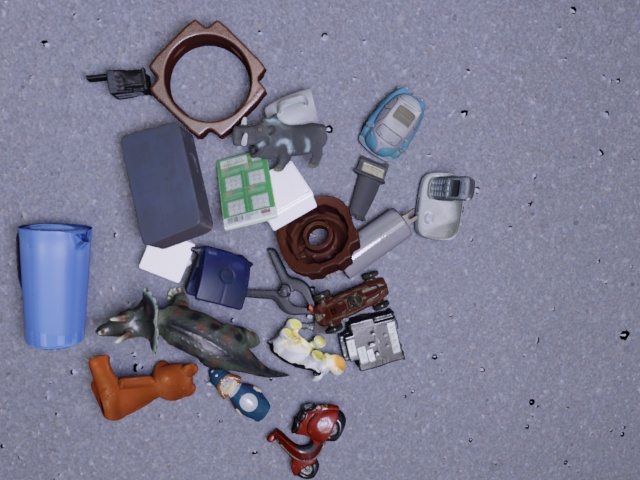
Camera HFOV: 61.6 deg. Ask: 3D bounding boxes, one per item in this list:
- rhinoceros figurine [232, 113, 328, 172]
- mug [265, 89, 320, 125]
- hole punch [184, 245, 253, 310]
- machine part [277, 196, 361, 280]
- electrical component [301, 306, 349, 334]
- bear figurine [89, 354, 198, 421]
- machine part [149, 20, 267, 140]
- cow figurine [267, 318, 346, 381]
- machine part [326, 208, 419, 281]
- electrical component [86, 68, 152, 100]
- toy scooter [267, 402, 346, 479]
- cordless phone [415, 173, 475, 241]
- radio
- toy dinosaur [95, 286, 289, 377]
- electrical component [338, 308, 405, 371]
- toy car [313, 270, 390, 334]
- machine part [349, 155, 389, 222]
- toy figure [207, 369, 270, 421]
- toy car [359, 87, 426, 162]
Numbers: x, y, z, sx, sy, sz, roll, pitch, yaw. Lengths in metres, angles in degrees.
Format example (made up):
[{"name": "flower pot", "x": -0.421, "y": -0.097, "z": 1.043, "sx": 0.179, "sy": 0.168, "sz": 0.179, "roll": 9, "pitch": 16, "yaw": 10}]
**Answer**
[{"name": "rhinoceros figurine", "x": -0.080, "y": -0.199, "z": 1.080, "sx": 0.190, "sy": 0.112, "sz": 0.073, "roll": 0, "pitch": 53, "yaw": -5}, {"name": "mug", "x": -0.060, "y": -0.262, "z": 1.112, "sx": 0.107, "sy": 0.109, "sz": 0.080, "roll": -16, "pitch": 88, "yaw": 6}, {"name": "hole punch", "x": -0.205, "y": 0.079, "z": 1.109, "sx": 0.142, "sy": 0.092, "sz": 0.115, "roll": 19, "pitch": 92, "yaw": -28}, {"name": "machine part", "x": -0.002, "y": -0.003, "z": 1.123, "sx": 0.179, "sy": 0.056, "sz": 0.179, "roll": -5, "pitch": 66, "yaw": 11}, {"name": "electrical component", "x": 0.011, "y": 0.168, "z": 1.180, "sx": 0.102, "sy": 0.045, "sz": 0.078, "roll": 12, "pitch": 92, "yaw": -8}, {"name": "bear figurine", "x": -0.363, "y": 0.290, "z": 1.120, "sx": 0.196, "sy": 0.120, "sz": 0.132, "roll": -19, "pitch": 52, "yaw": -30}, {"name": "machine part", "x": -0.225, "y": -0.320, "z": 1.094, "sx": 0.201, "sy": 0.087, "sz": 0.201, "roll": 44, "pitch": 87, "yaw": -9}, {"name": "cow figurine", "x": -0.030, "y": 0.253, "z": 1.166, "sx": 0.167, "sy": 0.068, "sz": 0.098, "roll": 37, "pitch": 123, "yaw": -6}, {"name": "machine part", "x": 0.110, "y": 0.007, "z": 1.164, "sx": 0.243, "sy": 0.079, "sz": 0.079, "roll": -34, "pitch": 98, "yaw": -3}, {"name": "electrical component", "x": -0.403, "y": -0.312, "z": 1.078, "sx": 0.119, "sy": 0.075, "sz": 0.047, "roll": -10, "pitch": 95, "yaw": -11}, {"name": "toy scooter", "x": -0.036, "y": 0.427, "z": 1.182, "sx": 0.135, "sy": 0.075, "sz": 0.183, "roll": 30, "pitch": 95, "yaw": -7}, {"name": "cordless phone", "x": 0.275, "y": -0.068, "z": 1.126, "sx": 0.089, "sy": 0.184, "sz": 0.146, "roll": 7, "pitch": 93, "yaw": -12}, {"name": "radio", "x": -0.301, "y": -0.109, "z": 1.064, "sx": 0.131, "sy": 0.073, "sz": 0.229, "roll": -17, "pitch": 80, "yaw": 9}, {"name": "toy dinosaur", "x": -0.232, "y": 0.201, "z": 1.080, "sx": 0.405, "sy": 0.192, "sz": 0.131, "roll": 23, "pitch": 93, "yaw": -7}, {"name": "electrical component", "x": 0.110, "y": 0.222, "z": 1.191, "sx": 0.134, "sy": 0.058, "sz": 0.114, "roll": -12, "pitch": 94, "yaw": -6}, {"name": "toy car", "x": 0.074, "y": 0.129, "z": 1.149, "sx": 0.202, "sy": 0.053, "sz": 0.089, "roll": -19, "pitch": 87, "yaw": -32}, {"name": "machine part", "x": 0.100, "y": -0.110, "z": 1.175, "sx": 0.084, "sy": 0.039, "sz": 0.138, "roll": 16, "pitch": 90, "yaw": -16}, {"name": "toy figure", "x": -0.178, "y": 0.328, "z": 1.165, "sx": 0.154, "sy": 0.058, "sz": 0.064, "roll": 40, "pitch": 51, "yaw": -7}, {"name": "toy car", "x": 0.165, "y": -0.248, "z": 1.140, "sx": 0.109, "sy": 0.103, "sz": 0.161, "roll": 37, "pitch": 91, "yaw": -9}]
